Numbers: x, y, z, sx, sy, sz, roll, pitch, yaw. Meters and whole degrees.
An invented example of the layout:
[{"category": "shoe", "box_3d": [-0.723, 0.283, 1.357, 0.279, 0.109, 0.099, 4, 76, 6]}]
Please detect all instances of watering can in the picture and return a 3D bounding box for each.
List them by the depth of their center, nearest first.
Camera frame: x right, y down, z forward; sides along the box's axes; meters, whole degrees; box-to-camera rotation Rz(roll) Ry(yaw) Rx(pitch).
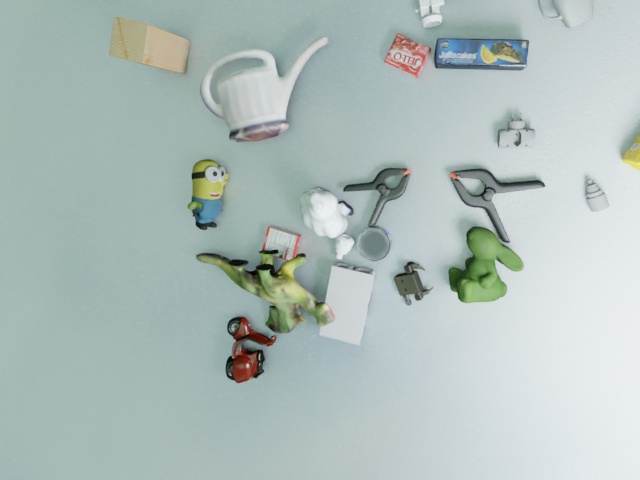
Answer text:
[{"category": "watering can", "box_3d": [-0.130, -0.364, 1.265, 0.347, 0.105, 0.223, -10, 97, 14]}]

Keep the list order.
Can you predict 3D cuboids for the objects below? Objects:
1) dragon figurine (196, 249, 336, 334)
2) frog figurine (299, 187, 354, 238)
[{"category": "dragon figurine", "box_3d": [-0.136, 0.146, 1.334, 0.410, 0.124, 0.239, 4, 116, 32]}, {"category": "frog figurine", "box_3d": [0.004, -0.063, 1.251, 0.121, 0.161, 0.137, -37, 90, 17]}]
